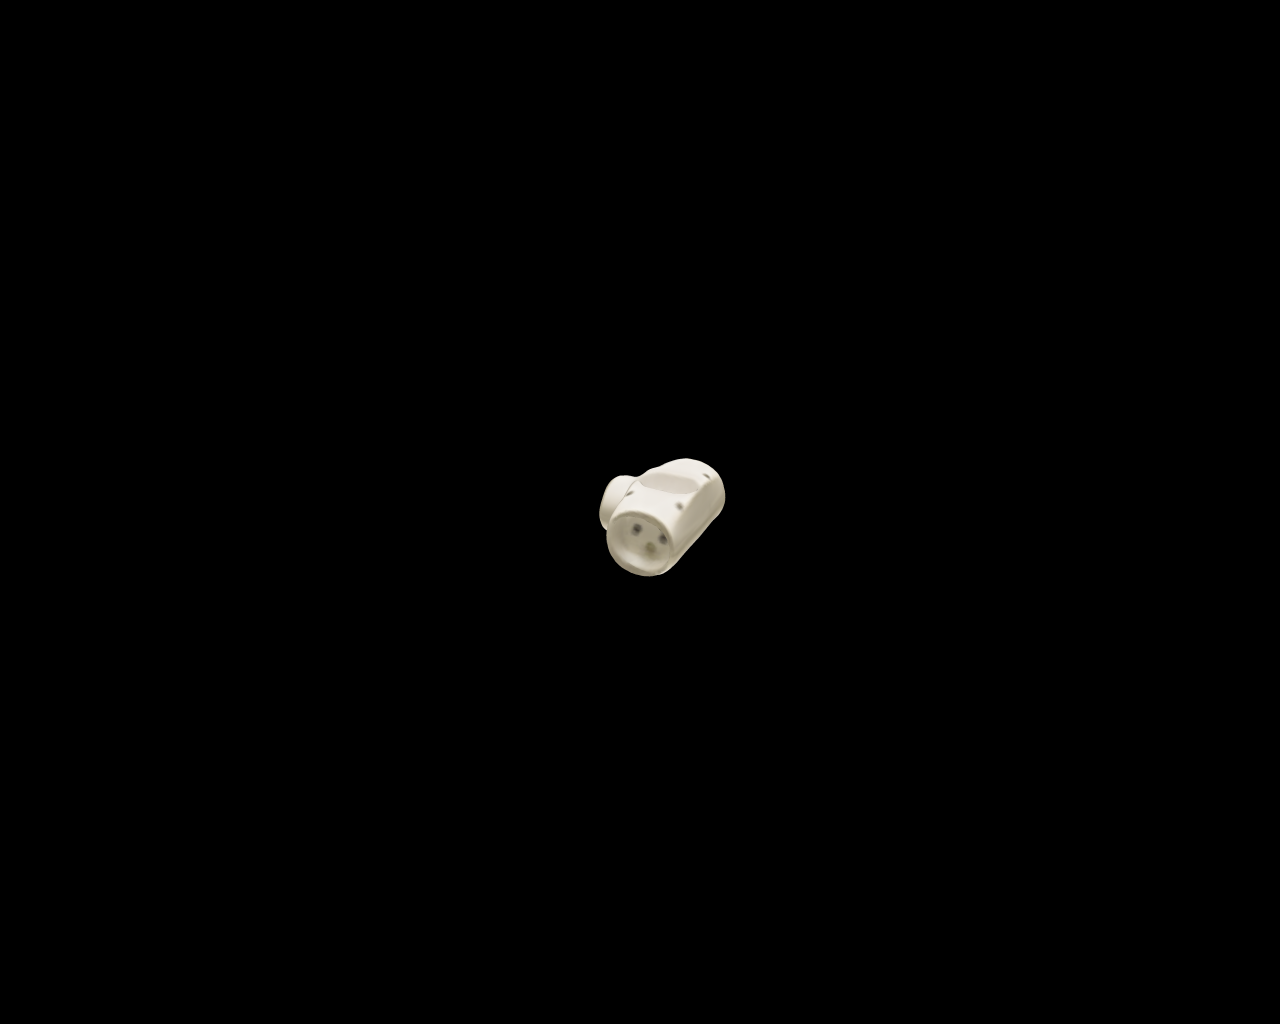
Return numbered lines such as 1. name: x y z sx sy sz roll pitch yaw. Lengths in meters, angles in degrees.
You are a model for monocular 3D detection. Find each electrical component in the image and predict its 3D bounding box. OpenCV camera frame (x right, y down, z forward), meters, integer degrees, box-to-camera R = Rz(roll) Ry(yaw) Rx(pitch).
1. electrical component: 0.001 -0.003 0.650 0.079 0.043 0.077 14 32 24
